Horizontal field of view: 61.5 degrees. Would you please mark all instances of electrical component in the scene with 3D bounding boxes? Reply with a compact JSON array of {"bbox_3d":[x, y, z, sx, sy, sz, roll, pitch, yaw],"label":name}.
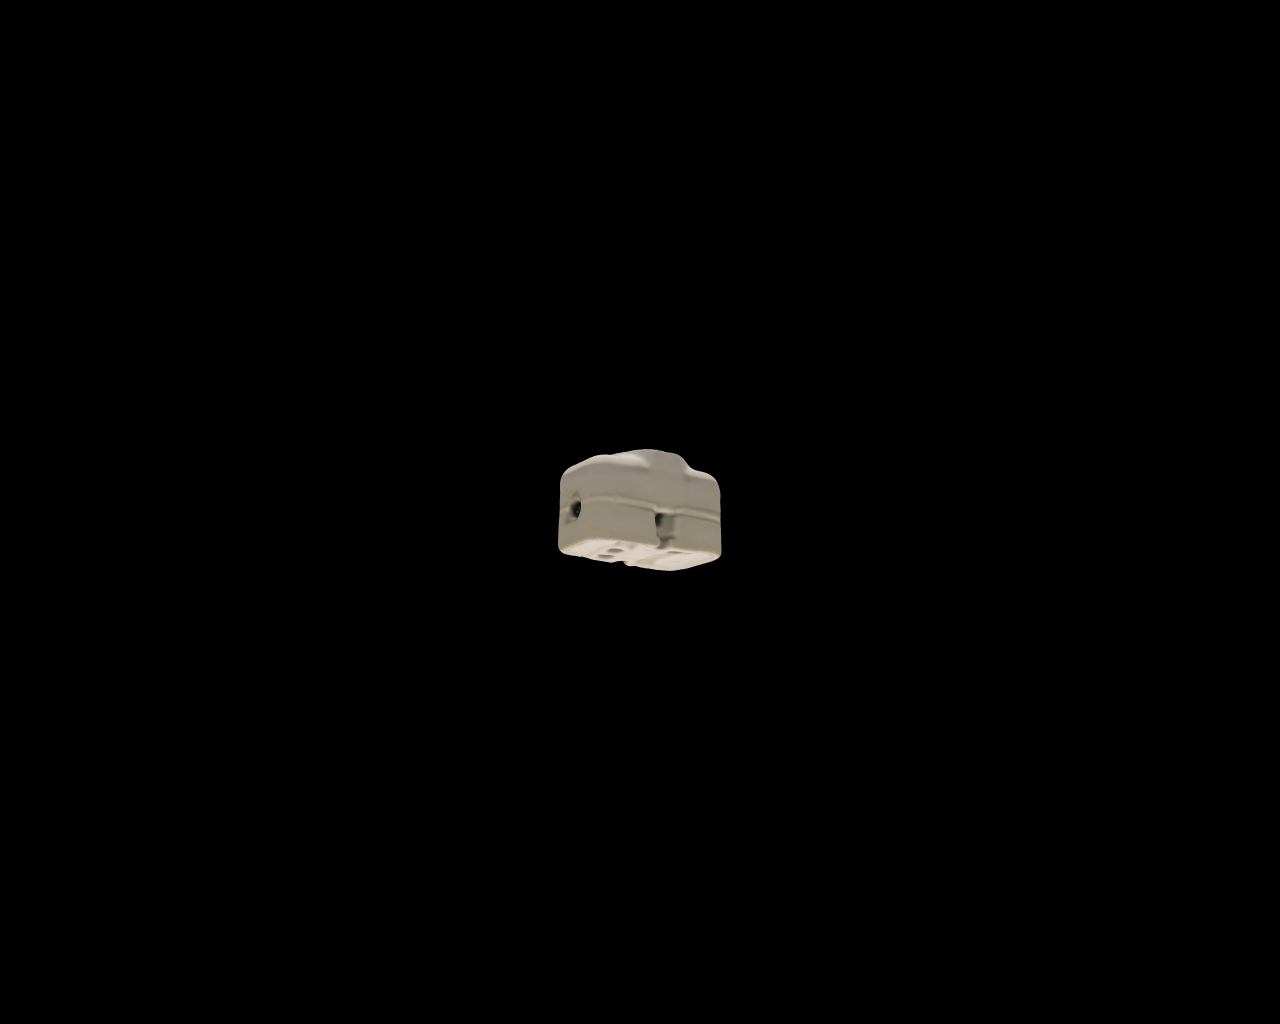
[{"bbox_3d":[0.001,-0.003,0.650,0.095,0.059,0.053,10,-18,-33],"label":"electrical component"}]
